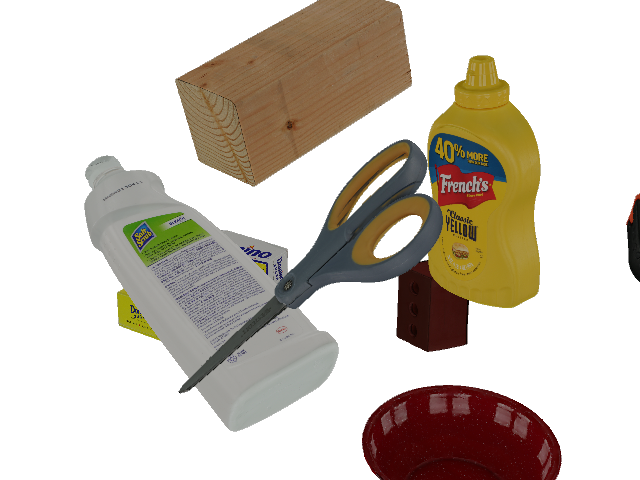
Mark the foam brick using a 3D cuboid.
[{"bbox_3d":[0.110,0.063,1.046,0.051,0.078,0.053,-10,19,-33],"label":"foam brick"}]

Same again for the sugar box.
[{"bbox_3d":[-0.117,0.046,1.100,0.093,0.048,0.176,16,32,26],"label":"sugar box"}]

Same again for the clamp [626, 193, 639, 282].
[{"bbox_3d":[0.267,0.031,0.696,0.120,0.039,0.171,-2,45,-20],"label":"clamp"}]

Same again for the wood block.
[{"bbox_3d":[-0.020,-0.148,1.003,0.205,0.091,0.090,-35,41,-28],"label":"wood block"}]

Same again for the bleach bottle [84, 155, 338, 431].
[{"bbox_3d":[-0.100,0.023,0.826,0.102,0.251,0.068,-26,-29,-29],"label":"bleach bottle"}]

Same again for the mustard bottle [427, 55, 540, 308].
[{"bbox_3d":[0.126,-0.048,0.828,0.058,0.192,0.096,-21,30,-33],"label":"mustard bottle"}]

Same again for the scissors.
[{"bbox_3d":[-0.003,0.030,0.597,0.016,0.202,0.096,37,4,-33],"label":"scissors"}]

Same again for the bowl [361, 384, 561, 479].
[{"bbox_3d":[0.114,0.188,0.882,0.162,0.055,0.162,0,29,0],"label":"bowl"}]
